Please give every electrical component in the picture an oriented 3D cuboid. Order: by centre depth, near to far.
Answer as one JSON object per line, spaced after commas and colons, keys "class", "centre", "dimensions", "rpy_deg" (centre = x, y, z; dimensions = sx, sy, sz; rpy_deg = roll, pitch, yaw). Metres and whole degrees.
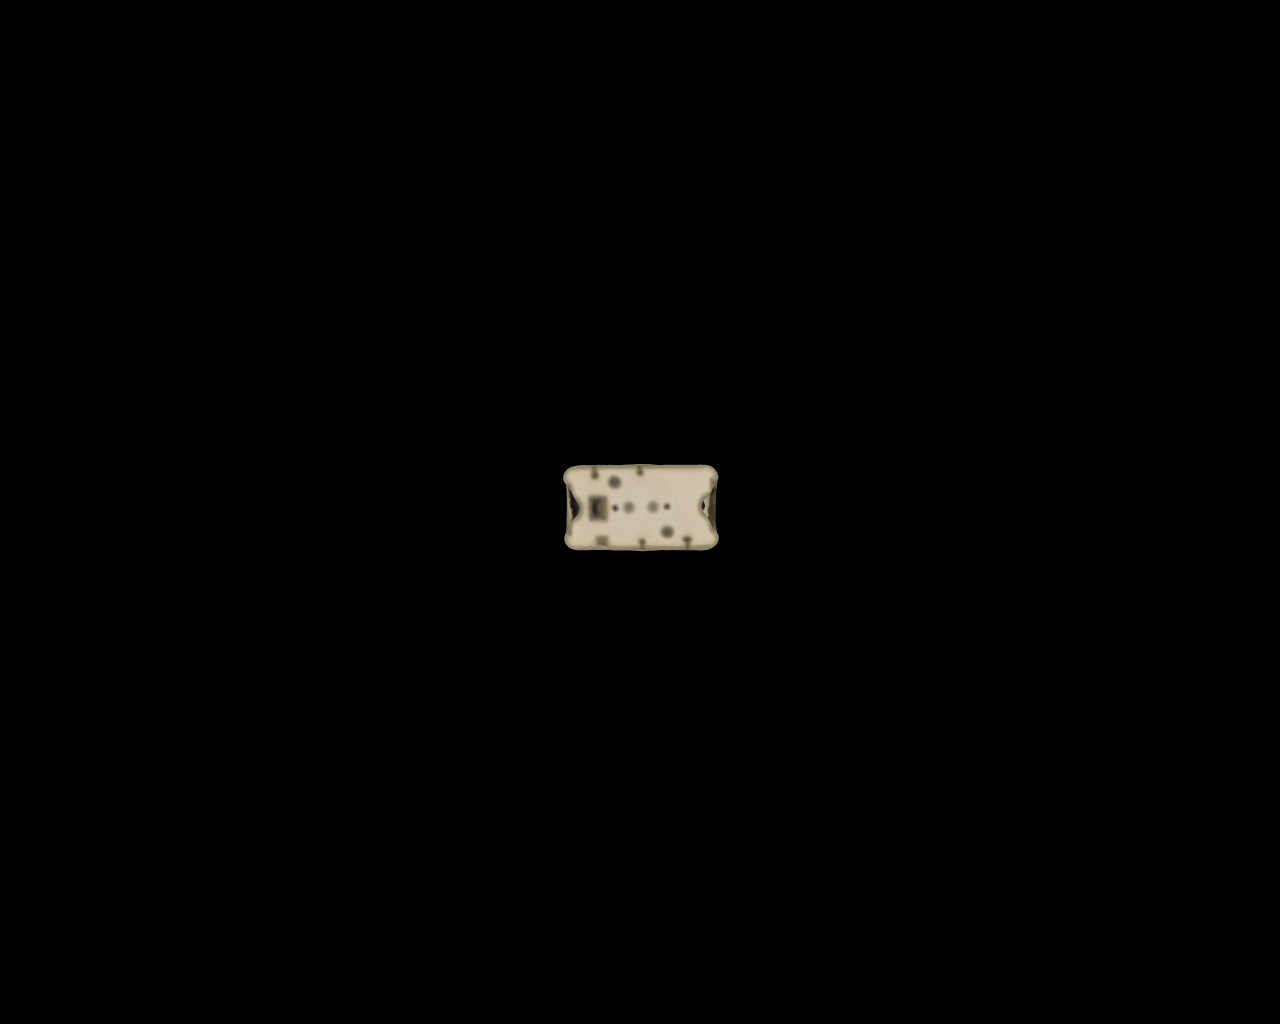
{"class": "electrical component", "centre": [0.001, -0.003, 0.650], "dimensions": [0.089, 0.050, 0.056], "rpy_deg": [0, 0, 0]}
